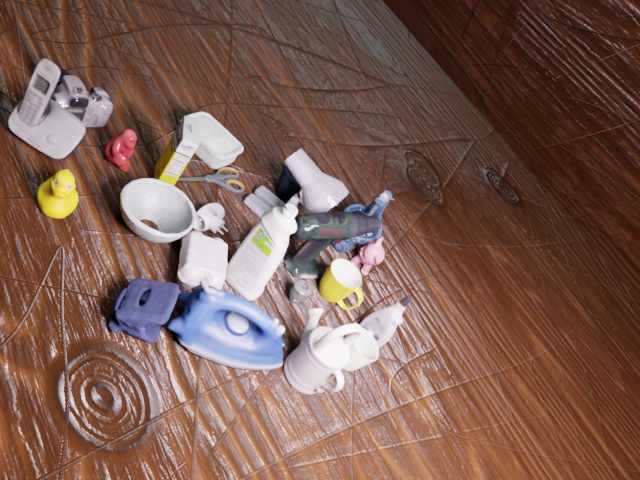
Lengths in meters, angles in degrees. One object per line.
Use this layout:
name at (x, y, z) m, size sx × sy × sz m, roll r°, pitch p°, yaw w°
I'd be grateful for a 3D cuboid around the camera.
camera at (-0.577, -0.343, 1.343) m, size 0.144 × 0.100 × 0.136 m, roll -10°, pitch 58°, yaw -47°

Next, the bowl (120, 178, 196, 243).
bowl at (-0.360, -0.052, 1.246) m, size 0.168 × 0.074 × 0.167 m, roll 24°, pitch 38°, yaw -21°

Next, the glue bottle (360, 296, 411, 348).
glue bottle at (0.163, 0.188, 1.372) m, size 0.037 × 0.173 × 0.078 m, roll -6°, pitch 55°, yaw -45°

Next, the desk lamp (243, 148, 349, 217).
desk lamp at (-0.057, -0.118, 1.469) m, size 0.203 × 0.213 × 0.118 m, roll 40°, pitch 36°, yaw 0°

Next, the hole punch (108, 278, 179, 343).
hole punch at (-0.328, 0.123, 1.072) m, size 0.101 × 0.091 × 0.108 m, roll 27°, pitch 37°, yaw -17°

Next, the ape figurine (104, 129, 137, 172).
ape figurine at (-0.453, -0.217, 1.325) m, size 0.076 × 0.092 × 0.078 m, roll 39°, pitch 36°, yaw 0°

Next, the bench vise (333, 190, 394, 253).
bench vise at (0.132, -0.079, 1.591) m, size 0.122 × 0.219 × 0.207 m, roll 33°, pitch 36°, yaw -9°

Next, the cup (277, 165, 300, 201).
cup at (-0.075, -0.143, 1.583) m, size 0.092 × 0.094 × 0.117 m, roll 12°, pitch 44°, yaw -33°

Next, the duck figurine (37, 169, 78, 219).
duck figurine at (-0.520, -0.107, 1.152) m, size 0.078 × 0.086 × 0.104 m, roll 18°, pitch 41°, yaw -27°

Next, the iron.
iron at (-0.158, 0.168, 1.134) m, size 0.259 × 0.141 × 0.118 m, roll 26°, pitch 38°, yaw -18°

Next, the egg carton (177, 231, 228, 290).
egg carton at (-0.254, 0.050, 1.236) m, size 0.107 × 0.069 × 0.150 m, roll 20°, pitch 40°, yaw -25°

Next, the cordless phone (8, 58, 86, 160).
cordless phone at (-0.563, -0.276, 1.211) m, size 0.148 × 0.185 × 0.094 m, roll 33°, pitch 36°, yaw -9°

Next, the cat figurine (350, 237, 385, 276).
cat figurine at (0.144, 0.034, 1.568) m, size 0.067 × 0.117 × 0.128 m, roll 39°, pitch 36°, yaw -1°

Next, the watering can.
watering can at (0.009, 0.222, 1.180) m, size 0.172 × 0.193 × 0.101 m, roll 49°, pitch 37°, yaw 13°

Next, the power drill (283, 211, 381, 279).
power drill at (0.013, 0.005, 1.404) m, size 0.230 × 0.208 × 0.075 m, roll 5°, pitch 48°, yaw -39°
